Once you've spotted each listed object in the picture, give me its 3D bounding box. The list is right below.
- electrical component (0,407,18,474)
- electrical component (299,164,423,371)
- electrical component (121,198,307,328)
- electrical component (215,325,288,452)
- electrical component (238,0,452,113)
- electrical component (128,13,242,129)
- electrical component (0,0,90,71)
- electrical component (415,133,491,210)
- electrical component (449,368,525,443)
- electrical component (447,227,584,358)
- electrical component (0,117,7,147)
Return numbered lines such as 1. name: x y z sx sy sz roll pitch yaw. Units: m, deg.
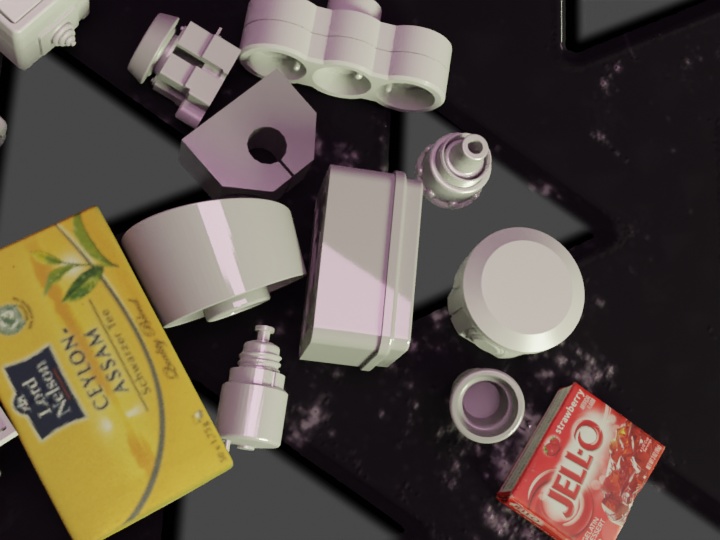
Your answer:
1. electrical component: -0.246 0.068 0.579 0.079 0.063 0.121 -34 68 -17
2. electrical component: 0.000 0.000 0.659 0.057 0.078 0.113 8 74 -8
3. electrical component: -0.083 -0.006 0.631 0.099 0.099 0.064 -20 87 -17
4. electrical component: -0.063 0.072 0.646 0.040 0.040 0.078 11 74 -10
5. electrical component: -0.006 -0.157 0.711 0.138 0.052 0.073 12 74 -9
6. electrical component: -0.113 -0.131 0.684 0.055 0.048 0.066 30 71 -12
7. electrical component: -0.212 -0.175 0.664 0.096 0.061 0.061 42 71 0
8. electrical component: 0.065 -0.069 0.699 0.048 0.062 0.048 3 75 -12
9. electrical component: 0.075 0.080 0.662 0.044 0.065 0.044 0 90 1
10. electrical component: 0.099 0.017 0.691 0.080 0.051 0.080 3 75 -12
11. electrical component: -0.247 -0.092 0.649 0.061 0.035 0.035 35 71 1
